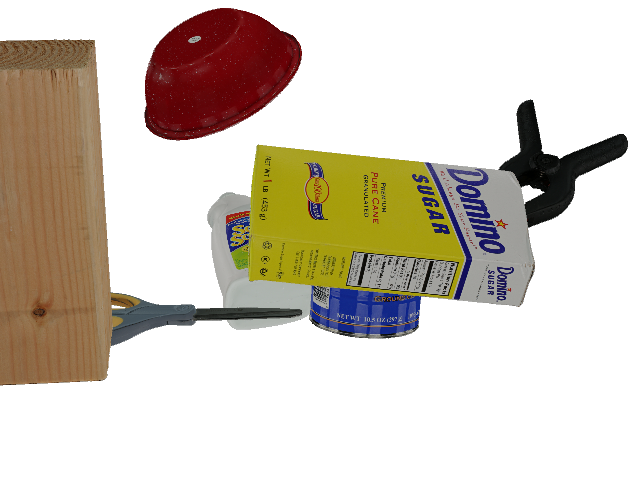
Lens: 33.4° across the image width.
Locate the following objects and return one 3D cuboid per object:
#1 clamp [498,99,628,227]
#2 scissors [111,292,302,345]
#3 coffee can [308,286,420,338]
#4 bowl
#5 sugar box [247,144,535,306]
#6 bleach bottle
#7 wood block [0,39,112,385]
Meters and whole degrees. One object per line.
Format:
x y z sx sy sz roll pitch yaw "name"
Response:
0.221 -0.078 1.088 0.120 0.039 0.171 29 55 30 "clamp"
-0.124 0.067 0.854 0.202 0.016 0.096 4 22 14 "scissors"
0.044 0.006 0.965 0.103 0.140 0.103 3 13 -1 "coffee can"
-0.101 -0.164 0.976 0.162 0.055 0.162 -18 38 15 "bowl"
0.043 -0.011 0.684 0.176 0.048 0.093 3 44 -3 "sugar box"
-0.087 0.009 1.232 0.102 0.068 0.251 -7 29 -15 "bleach bottle"
-0.187 -0.019 0.689 0.090 0.206 0.090 -2 22 -7 "wood block"
